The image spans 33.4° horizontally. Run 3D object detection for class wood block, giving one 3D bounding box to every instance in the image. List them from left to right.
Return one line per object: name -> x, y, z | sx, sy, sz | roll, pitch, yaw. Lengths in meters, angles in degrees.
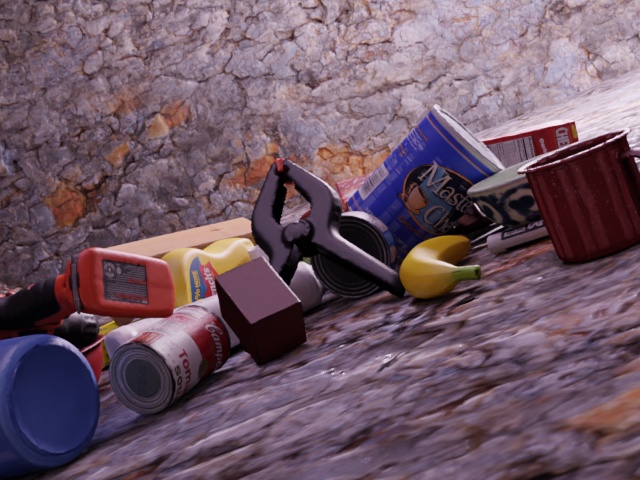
wood block -> -0.174, 0.041, 1.383 | 0.205, 0.090, 0.091 | -14, 17, -22

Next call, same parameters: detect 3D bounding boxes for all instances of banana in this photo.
banana -> 0.107, 0.025, 0.970 | 0.069, 0.037, 0.197 | -3, 9, 5

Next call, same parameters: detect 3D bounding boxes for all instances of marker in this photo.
marker -> 0.209, -0.011, 0.973 | 0.121, 0.020, 0.020 | -19, 6, 33

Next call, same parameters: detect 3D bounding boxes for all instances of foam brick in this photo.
foam brick -> -0.053, 0.062, 0.954 | 0.051, 0.053, 0.078 | -23, 43, -19

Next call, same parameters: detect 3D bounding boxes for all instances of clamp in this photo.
clamp -> -0.007, 0.001, 1.041 | 0.165, 0.210, 0.036 | -16, -36, 12

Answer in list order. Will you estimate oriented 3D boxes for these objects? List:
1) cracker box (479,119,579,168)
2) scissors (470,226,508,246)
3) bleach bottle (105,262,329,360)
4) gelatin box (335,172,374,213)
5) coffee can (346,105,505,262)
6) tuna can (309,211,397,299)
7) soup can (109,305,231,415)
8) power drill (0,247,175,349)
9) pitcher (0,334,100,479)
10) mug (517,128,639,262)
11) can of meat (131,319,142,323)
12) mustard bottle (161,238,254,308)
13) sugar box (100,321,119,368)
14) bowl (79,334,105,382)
cracker box -> 0.220, -0.105, 1.431 | 0.213, 0.072, 0.164 | -13, 4, -8
scissors -> 0.235, -0.032, 1.104 | 0.201, 0.016, 0.096 | -27, 7, -43
bleach bottle -> -0.088, 0.078, 1.090 | 0.250, 0.068, 0.103 | -22, 4, -22
gelatin box -> 0.067, -0.051, 1.223 | 0.089, 0.030, 0.073 | -14, 28, -2
coffee can -> 0.111, -0.057, 1.126 | 0.140, 0.103, 0.102 | -47, -1, 15
tuna can -> 0.035, 0.014, 1.085 | 0.086, 0.086, 0.033 | -20, 3, 23
soup can -> -0.133, 0.106, 0.953 | 0.069, 0.068, 0.102 | -20, 7, 28
power drill -> -0.221, 0.061, 0.948 | 0.188, 0.057, 0.184 | -18, -16, 32
pitcher -> -0.311, 0.159, 0.909 | 0.243, 0.149, 0.144 | -15, -19, 34
mug -> 0.220, -0.036, 0.829 | 0.093, 0.081, 0.117 | -26, 7, -41
can of meat -> -0.173, 0.098, 1.274 | 0.102, 0.057, 0.084 | -22, 7, 8
mustard bottle -> -0.137, 0.055, 1.177 | 0.058, 0.096, 0.191 | 1, 7, 32
sugar box -> -0.256, 0.124, 1.409 | 0.094, 0.048, 0.175 | -17, 8, 39
bowl -> -0.300, 0.160, 1.165 | 0.162, 0.055, 0.162 | -22, 5, 2
